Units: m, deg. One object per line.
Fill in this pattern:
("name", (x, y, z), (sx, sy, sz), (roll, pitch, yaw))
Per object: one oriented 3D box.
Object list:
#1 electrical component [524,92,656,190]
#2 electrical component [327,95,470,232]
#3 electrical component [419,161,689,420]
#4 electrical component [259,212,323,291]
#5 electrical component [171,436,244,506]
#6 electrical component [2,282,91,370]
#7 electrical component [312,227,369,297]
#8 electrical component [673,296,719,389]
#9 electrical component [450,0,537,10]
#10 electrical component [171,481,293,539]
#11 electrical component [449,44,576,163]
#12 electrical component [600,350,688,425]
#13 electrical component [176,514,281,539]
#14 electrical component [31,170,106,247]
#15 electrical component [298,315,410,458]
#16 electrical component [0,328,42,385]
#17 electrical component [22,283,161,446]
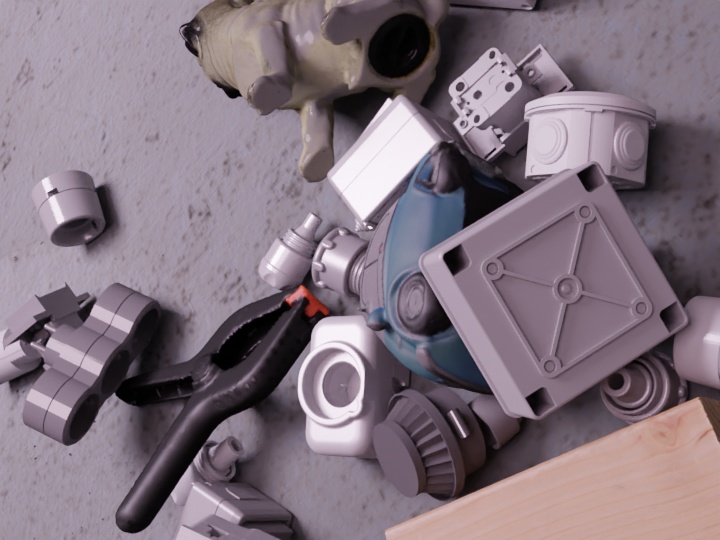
("electrical component", (0.142, -0.079, 0.669), (0.080, 0.080, 0.051), (3, 87, 34))
("electrical component", (0.025, -0.068, 0.755), (0.096, 0.062, 0.061), (-46, 59, 17))
("electrical component", (0.108, 0.012, 0.605), (0.109, 0.056, 0.108), (-31, 91, -9))
("electrical component", (-0.049, -0.015, 0.811), (0.035, 0.035, 0.061), (38, 99, 34))
("electrical component", (-0.115, 0.150, 0.814), (0.062, 0.043, 0.043), (-40, 61, 20))
("electrical component", (-0.258, 0.051, 0.914), (0.042, 0.081, 0.063), (-37, 89, 24))
("electrical component", (0.000, 0.000, 0.769), (0.062, 0.048, 0.048), (24, 94, 28))
("electrical component", (0.211, 0.043, 0.612), (0.047, 0.055, 0.055), (11, 86, 39))
("electrical component", (0.071, -0.225, 0.748), (0.113, 0.078, 0.057), (15, 86, 35))
("electrical component", (-0.099, 0.209, 0.779), (0.061, 0.062, 0.096), (24, 94, 35))
("electrical component", (0.096, -0.113, 0.716), (0.081, 0.064, 0.042), (-42, 61, 19))
("electrical component", (0.162, 0.068, 0.633), (0.048, 0.062, 0.048), (-8, 75, 33))
("electrical component", (-0.043, 0.246, 0.697), (0.186, 0.060, 0.105), (22, 93, 11))
("electrical component", (-0.255, -0.053, 0.946), (0.055, 0.055, 0.047), (-35, 66, 23))
("electrical component", (-0.003, 0.081, 0.744), (0.054, 0.059, 0.095), (-4, 78, 33))
("electrical component", (-0.308, 0.073, 0.961), (0.081, 0.043, 0.043), (-23, 68, 28))
("electrical component", (-0.227, 0.066, 0.859), (0.074, 0.052, 0.138), (24, 59, 11))
